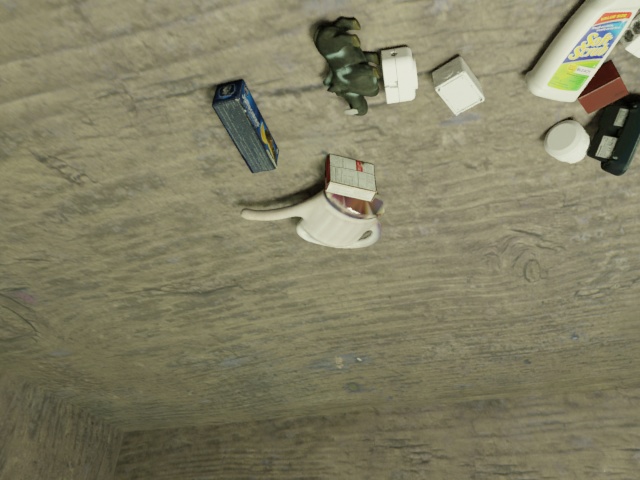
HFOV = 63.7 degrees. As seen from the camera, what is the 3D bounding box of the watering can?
[{"bbox_3d":[0.004,-0.062,1.225,0.346,0.106,0.220,15,142,-20],"label":"watering can"}]
